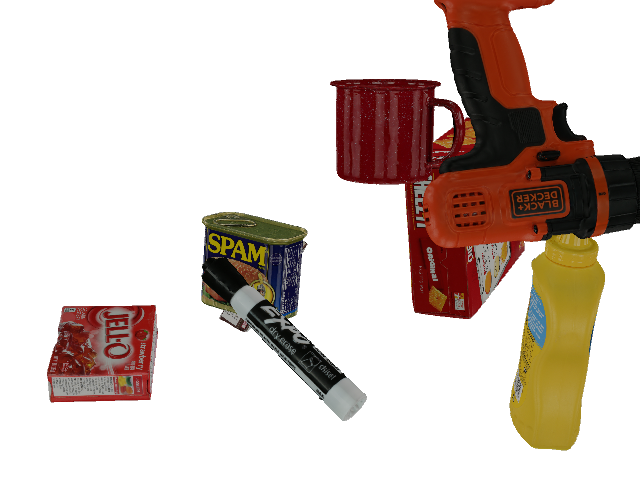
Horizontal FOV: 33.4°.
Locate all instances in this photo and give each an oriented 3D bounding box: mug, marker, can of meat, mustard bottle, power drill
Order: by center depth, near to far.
[{"bbox_3d":[-0.023,0.051,0.590,0.121,0.020,0.020,43,17,20],"label":"marker"},{"bbox_3d":[0.149,-0.093,0.677,0.184,0.187,0.057,-7,-2,-5],"label":"power drill"},{"bbox_3d":[0.195,0.069,0.874,0.058,0.192,0.096,4,26,3],"label":"mustard bottle"},{"bbox_3d":[0.065,-0.092,0.893,0.117,0.081,0.093,5,13,24],"label":"mug"},{"bbox_3d":[-0.066,0.025,1.026,0.102,0.084,0.057,14,18,30],"label":"can of meat"}]

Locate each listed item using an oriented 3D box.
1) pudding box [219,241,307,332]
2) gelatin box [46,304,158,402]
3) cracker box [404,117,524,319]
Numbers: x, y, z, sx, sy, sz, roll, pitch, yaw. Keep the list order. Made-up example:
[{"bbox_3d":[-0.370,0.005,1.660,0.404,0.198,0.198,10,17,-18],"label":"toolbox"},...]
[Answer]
[{"bbox_3d":[-0.066,0.047,1.260,0.039,0.090,0.113,31,28,5],"label":"pudding box"},{"bbox_3d":[-0.161,0.083,0.801,0.073,0.030,0.089,0,31,-4],"label":"gelatin box"},{"bbox_3d":[0.159,-0.032,1.154,0.072,0.164,0.213,3,20,26],"label":"cracker box"}]
